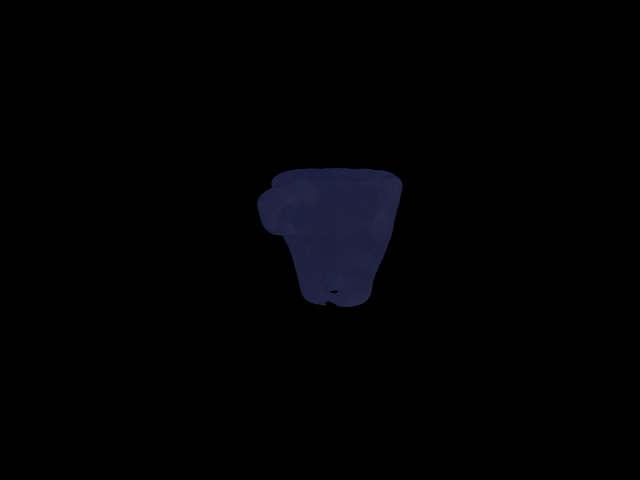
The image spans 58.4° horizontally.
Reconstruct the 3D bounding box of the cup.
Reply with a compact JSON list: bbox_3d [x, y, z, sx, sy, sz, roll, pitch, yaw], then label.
[{"bbox_3d":[0.004,0.001,0.400,0.091,0.095,0.118,11,17,38],"label":"cup"}]
